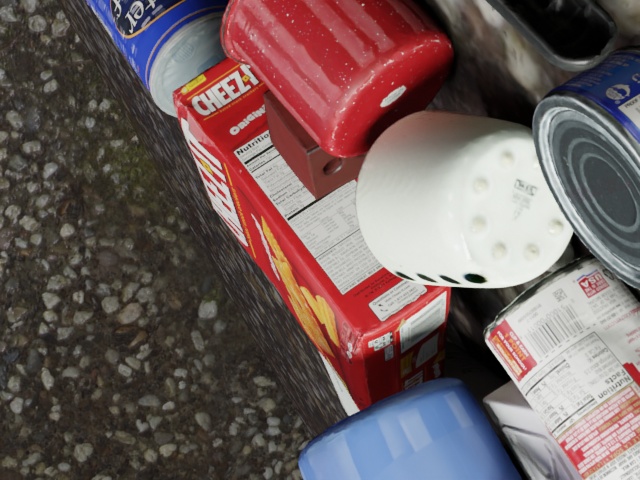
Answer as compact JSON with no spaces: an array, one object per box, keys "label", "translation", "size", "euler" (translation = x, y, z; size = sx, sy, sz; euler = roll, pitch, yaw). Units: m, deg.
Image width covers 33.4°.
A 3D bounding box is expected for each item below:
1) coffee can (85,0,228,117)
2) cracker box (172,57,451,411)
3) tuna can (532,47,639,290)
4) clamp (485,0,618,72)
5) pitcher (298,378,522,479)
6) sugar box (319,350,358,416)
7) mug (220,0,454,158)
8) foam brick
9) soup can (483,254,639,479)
[{"label":"coffee can","translation":[-0.122,-0.183,0.874],"size":[0.140,0.102,0.103],"euler":[53,169,29]},{"label":"cracker box","translation":[-0.005,0.001,0.704],"size":[0.214,0.072,0.164],"euler":[52,168,24]},{"label":"tuna can","translation":[0.115,-0.024,0.384],"size":[0.086,0.033,0.086],"euler":[56,170,15]},{"label":"clamp","translation":[0.041,-0.138,0.393],"size":[0.172,0.039,0.120],"euler":[47,163,51]},{"label":"pitcher","translation":[0.089,0.198,0.573],"size":[0.243,0.149,0.145],"euler":[64,-175,15]},{"label":"sugar box","translation":[0.017,0.045,0.868],"size":[0.176,0.048,0.093],"euler":[-97,-11,-48]},{"label":"mug","translation":[0.017,-0.095,0.538],"size":[0.081,0.093,0.117],"euler":[50,-161,19]},{"label":"foam brick","translation":[0.014,-0.071,0.613],"size":[0.051,0.078,0.053],"euler":[56,170,25]},{"label":"soup can","translation":[0.129,0.066,0.478],"size":[0.102,0.068,0.068],"euler":[56,170,19]}]
